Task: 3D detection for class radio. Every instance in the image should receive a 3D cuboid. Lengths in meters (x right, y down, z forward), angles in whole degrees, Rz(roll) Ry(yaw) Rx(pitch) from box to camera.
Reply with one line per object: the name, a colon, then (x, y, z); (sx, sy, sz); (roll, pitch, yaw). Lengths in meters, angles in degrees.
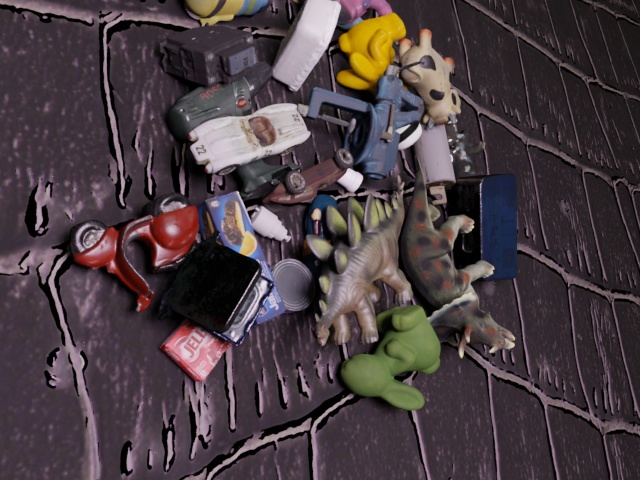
radio: (0.357, -0.026, 1.152); (0.131, 0.073, 0.229); (-6, 95, -37)

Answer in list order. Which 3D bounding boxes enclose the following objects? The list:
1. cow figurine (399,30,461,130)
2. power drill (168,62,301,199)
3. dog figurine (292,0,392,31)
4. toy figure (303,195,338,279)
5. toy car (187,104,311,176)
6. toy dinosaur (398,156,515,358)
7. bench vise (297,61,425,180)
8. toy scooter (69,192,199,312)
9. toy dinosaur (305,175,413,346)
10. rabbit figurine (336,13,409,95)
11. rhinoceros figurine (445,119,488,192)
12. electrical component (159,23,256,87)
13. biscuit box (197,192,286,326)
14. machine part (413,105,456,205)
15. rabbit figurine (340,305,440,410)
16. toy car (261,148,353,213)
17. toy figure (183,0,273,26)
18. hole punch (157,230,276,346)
cow figurine: (0.228, -0.309, 1.082); (0.194, 0.086, 0.127); (31, 63, -45)
power drill: (-0.119, -0.185, 0.894); (0.232, 0.086, 0.207); (-33, 98, -38)
dog figurine: (0.039, -0.517, 1.122); (0.219, 0.108, 0.191); (11, 68, -31)
toy figure: (0.000, -0.002, 0.927); (0.064, 0.058, 0.154); (25, 60, -32)
toy car: (-0.105, -0.155, 0.815); (0.202, 0.056, 0.073); (-25, 85, -36)
toy dinosaur: (0.222, 0.042, 1.046); (0.192, 0.131, 0.405); (-25, 83, -40)
bench vise: (0.073, -0.234, 0.996); (0.240, 0.129, 0.223); (11, 98, -21)
toy scooter: (-0.233, 0.019, 0.734); (0.184, 0.075, 0.135); (-26, 89, -37)
toy dinosaur: (0.081, 0.024, 0.907); (0.471, 0.105, 0.198); (-46, 120, -56)
rabbit figurine: (0.118, -0.362, 1.104); (0.162, 0.122, 0.173); (-17, 77, -30)
rhinoceros figurine: (0.315, -0.192, 1.232); (0.112, 0.073, 0.190); (-7, 79, -27)
electrical component: (-0.171, -0.298, 0.864); (0.134, 0.058, 0.115); (23, 47, 25)
biscuit box: (-0.123, 0.032, 0.818); (0.059, 0.063, 0.202); (-22, 86, -39)
machine part: (0.243, -0.192, 1.168); (0.079, 0.079, 0.243); (5, 69, -36)
rabbit figurine: (0.113, 0.211, 0.917); (0.170, 0.121, 0.159); (-29, 99, -22)
toy car: (-0.018, -0.098, 0.920); (0.202, 0.089, 0.053); (-34, 94, -46)
toy figure: (-0.162, -0.438, 0.950); (0.180, 0.089, 0.082); (-21, 79, -38)
hole punch: (-0.134, 0.072, 0.735); (0.142, 0.116, 0.092); (-61, 155, -13)
